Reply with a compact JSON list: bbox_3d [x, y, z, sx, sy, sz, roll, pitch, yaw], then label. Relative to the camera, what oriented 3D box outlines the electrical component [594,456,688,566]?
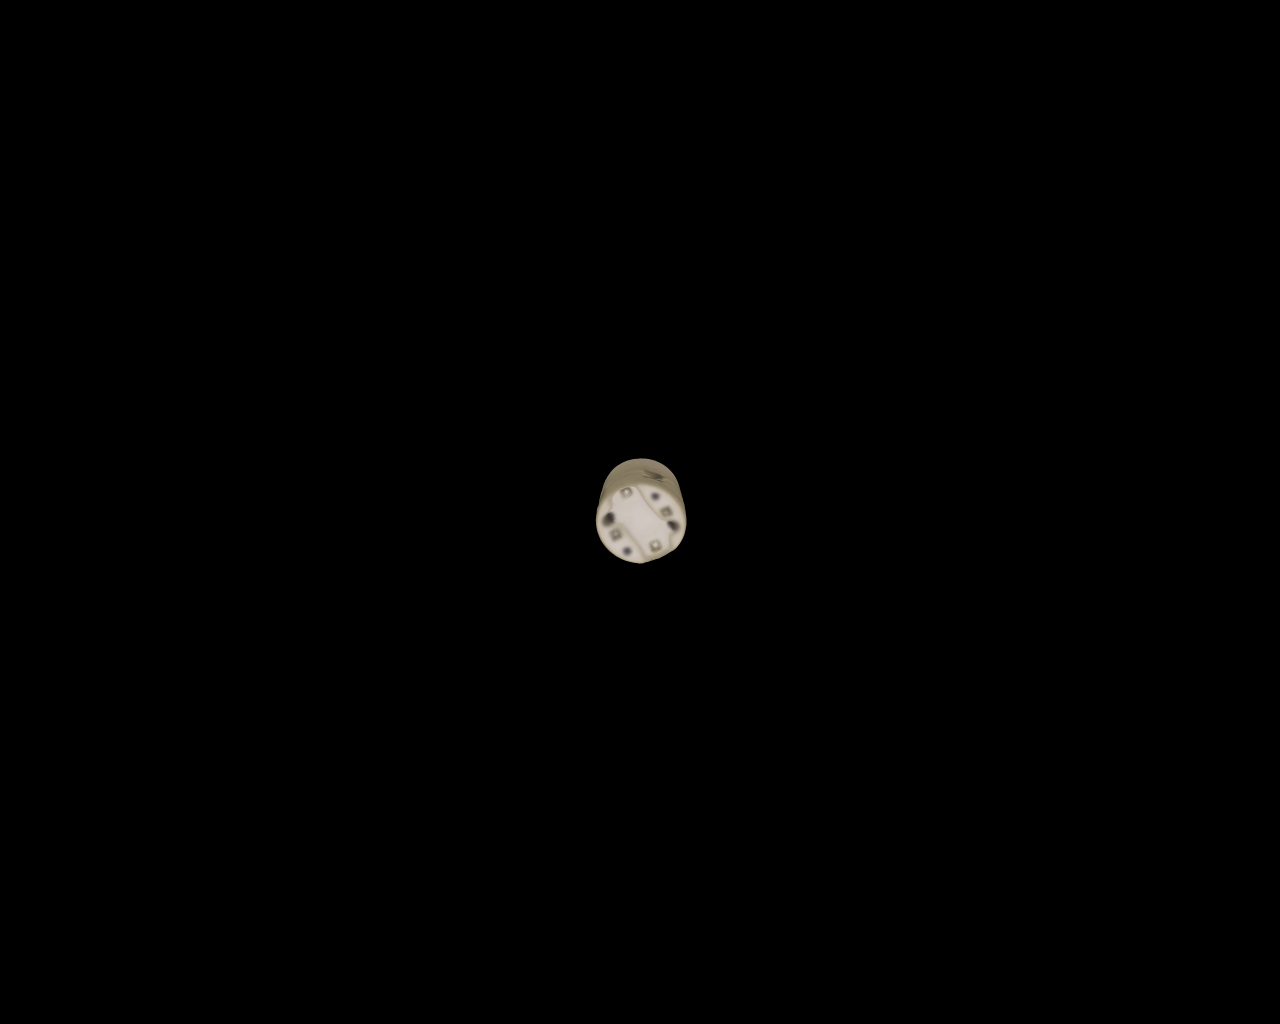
[{"bbox_3d":[0.001,-0.003,0.650,0.055,0.055,0.047,0,25,0],"label":"electrical component"}]
